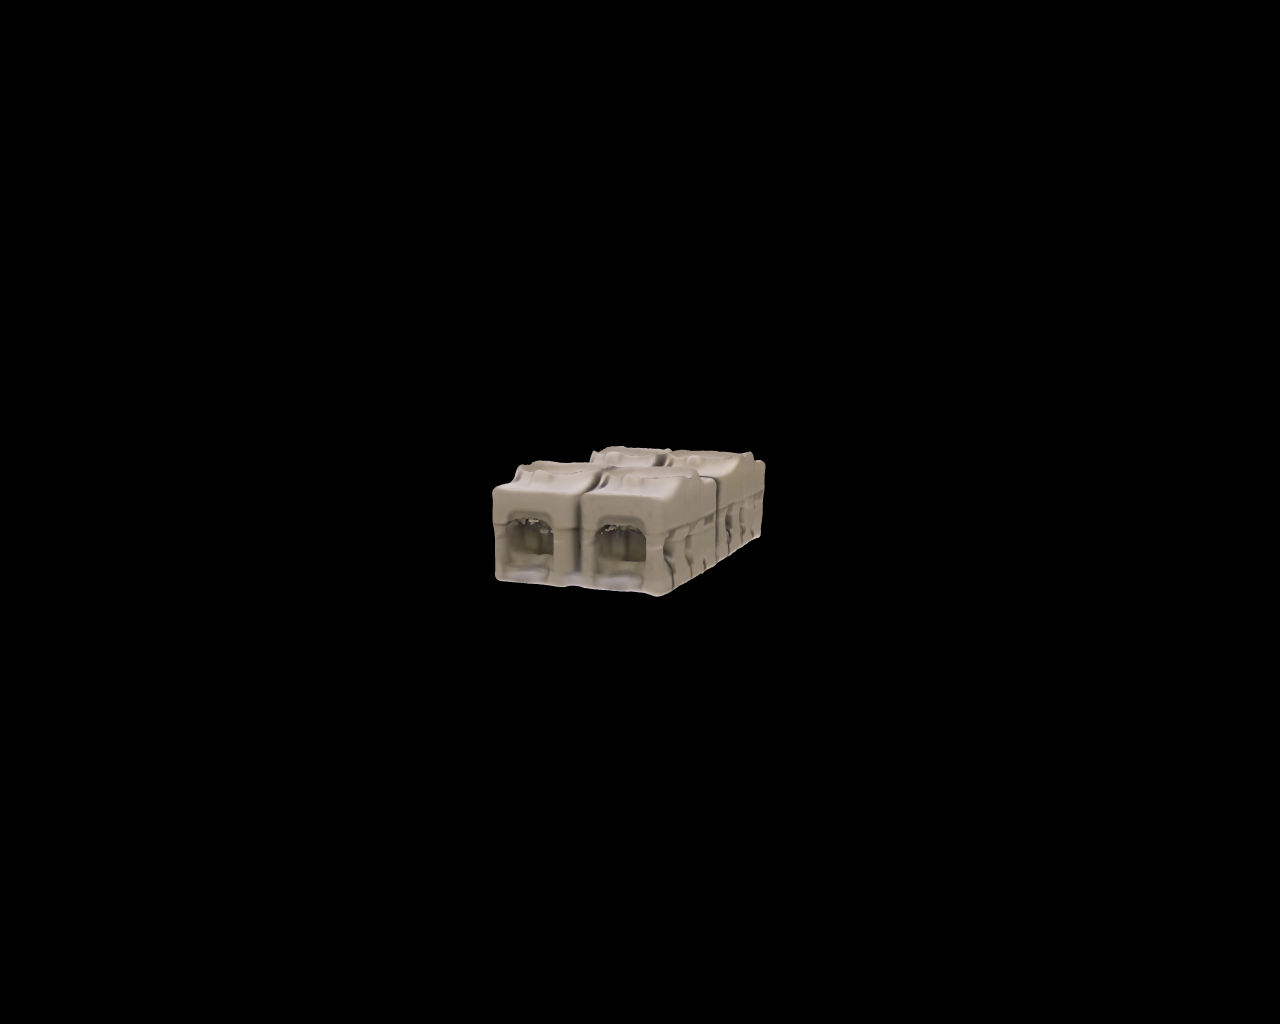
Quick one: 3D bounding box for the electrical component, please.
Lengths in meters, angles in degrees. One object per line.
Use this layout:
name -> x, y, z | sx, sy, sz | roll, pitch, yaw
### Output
electrical component -> 0.001, -0.003, 0.650 | 0.105, 0.060, 0.186 | 4, 10, 23
